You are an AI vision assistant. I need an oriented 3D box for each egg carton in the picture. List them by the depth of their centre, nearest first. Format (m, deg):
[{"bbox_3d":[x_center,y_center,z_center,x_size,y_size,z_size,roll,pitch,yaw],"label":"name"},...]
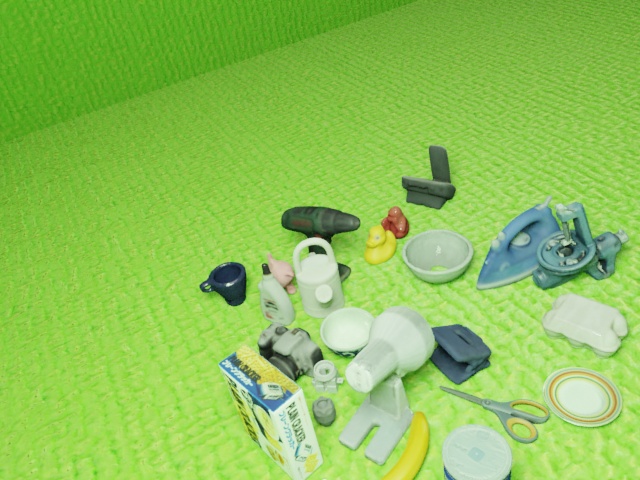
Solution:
[{"bbox_3d":[0.528,0.169,1.144,0.149,0.069,0.107,21,47,36],"label":"egg carton"}]

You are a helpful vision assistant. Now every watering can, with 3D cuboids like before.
[{"bbox_3d":[-0.002,0.081,1.303,0.101,0.194,0.172,-28,39,-21],"label":"watering can"}]

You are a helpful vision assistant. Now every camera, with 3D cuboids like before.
[{"bbox_3d":[-0.083,0.247,1.185,0.142,0.101,0.137,19,46,35],"label":"camera"}]

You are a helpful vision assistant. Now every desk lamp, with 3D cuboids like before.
[{"bbox_3d":[0.116,0.252,1.028,0.117,0.214,0.204,16,45,33],"label":"desk lamp"}]

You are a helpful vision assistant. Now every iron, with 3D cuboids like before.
[{"bbox_3d":[0.455,0.003,1.324,0.259,0.142,0.118,-30,40,-23],"label":"iron"}]

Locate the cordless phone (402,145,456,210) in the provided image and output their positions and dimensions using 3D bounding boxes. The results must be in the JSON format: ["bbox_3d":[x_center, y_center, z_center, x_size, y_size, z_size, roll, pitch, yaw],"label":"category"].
[{"bbox_3d":[0.297,-0.189,1.586,0.147,0.185,0.094,12,43,28],"label":"cordless phone"}]

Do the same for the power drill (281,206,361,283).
[{"bbox_3d":[0.013,0.005,1.387,0.228,0.209,0.076,16,45,33],"label":"power drill"}]

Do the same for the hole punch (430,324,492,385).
[{"bbox_3d":[0.276,0.211,1.140,0.101,0.091,0.108,-26,39,-18],"label":"hole punch"}]

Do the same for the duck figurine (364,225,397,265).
[{"bbox_3d":[0.151,0.001,1.458,0.077,0.086,0.105,20,47,36],"label":"duck figurine"}]

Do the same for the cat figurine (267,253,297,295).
[{"bbox_3d":[-0.101,0.079,1.397,0.067,0.118,0.127,-22,38,-13],"label":"cat figurine"}]

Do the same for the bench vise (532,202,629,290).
[{"bbox_3d":[0.560,-0.007,1.242,0.208,0.220,0.121,-26,39,-18],"label":"bench vise"}]

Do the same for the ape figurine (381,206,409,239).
[{"bbox_3d":[0.198,-0.049,1.506,0.076,0.092,0.077,-21,38,-13],"label":"ape figurine"}]

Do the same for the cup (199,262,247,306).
[{"bbox_3d":[-0.228,0.120,1.397,0.118,0.095,0.091,-22,38,-14],"label":"cup"}]

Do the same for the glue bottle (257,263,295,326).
[{"bbox_3d":[-0.108,0.119,1.299,0.078,0.173,0.037,8,41,25],"label":"glue bottle"}]

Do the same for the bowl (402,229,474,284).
[{"bbox_3d":[0.281,0.051,1.365,0.167,0.075,0.167,-7,37,6],"label":"bowl"}]
